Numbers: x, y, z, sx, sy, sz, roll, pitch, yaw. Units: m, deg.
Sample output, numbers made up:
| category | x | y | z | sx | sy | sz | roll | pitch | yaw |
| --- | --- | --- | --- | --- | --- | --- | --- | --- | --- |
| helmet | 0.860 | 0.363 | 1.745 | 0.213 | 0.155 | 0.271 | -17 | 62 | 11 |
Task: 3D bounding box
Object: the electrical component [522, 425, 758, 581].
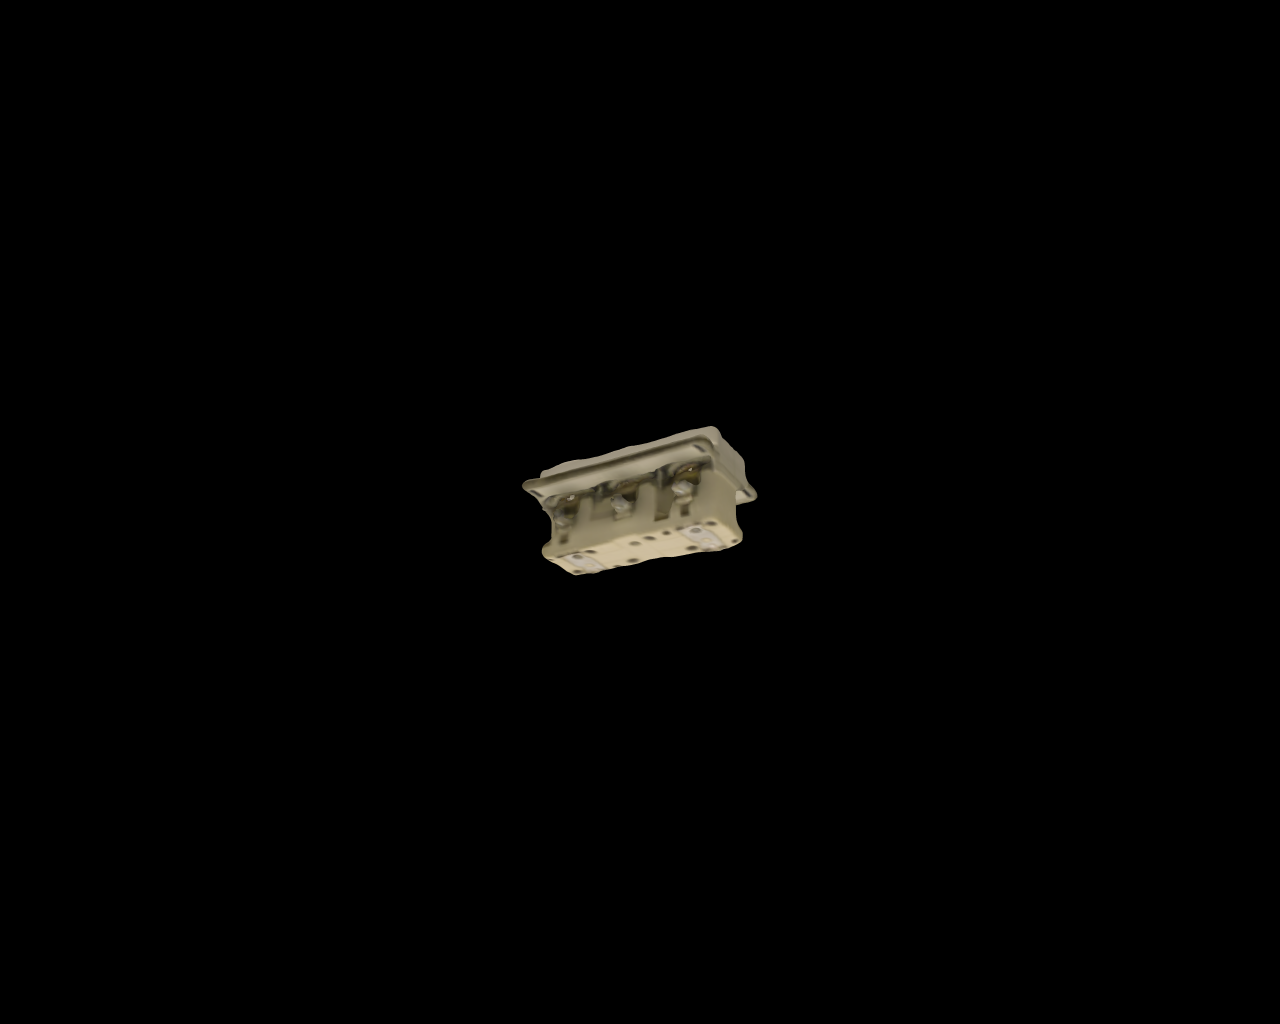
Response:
| category | x | y | z | sx | sy | sz | roll | pitch | yaw |
| --- | --- | --- | --- | --- | --- | --- | --- | --- | --- |
| electrical component | 0.001 | -0.003 | 0.650 | 0.121 | 0.063 | 0.078 | -12 | -27 | 25 |
